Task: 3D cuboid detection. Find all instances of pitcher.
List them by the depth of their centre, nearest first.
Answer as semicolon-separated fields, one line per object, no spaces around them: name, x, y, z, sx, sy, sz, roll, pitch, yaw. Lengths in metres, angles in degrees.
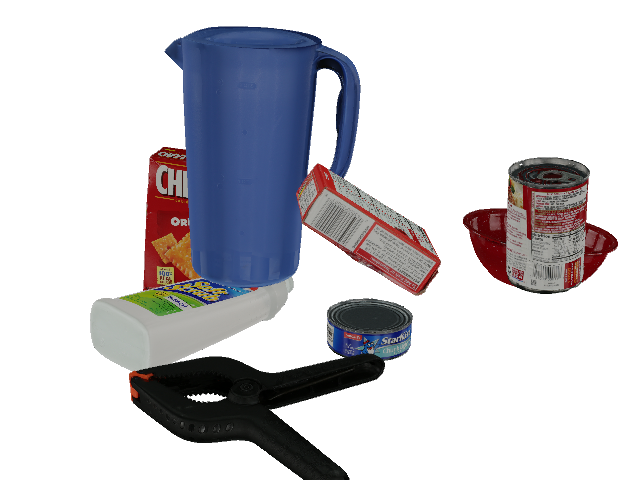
pitcher;-0.059;-0.082;1.031;0.144;0.243;0.149;-11;23;-33

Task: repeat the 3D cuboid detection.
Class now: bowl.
bowl;0.227;0.013;1.126;0.162;0.055;0.162;6;17;-2

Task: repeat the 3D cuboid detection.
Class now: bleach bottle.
bleach bottle;-0.131;0.076;1.211;0.103;0.068;0.250;21;26;36

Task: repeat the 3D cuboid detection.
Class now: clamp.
clamp;-0.052;0.129;0.877;0.210;0.036;0.164;11;31;17

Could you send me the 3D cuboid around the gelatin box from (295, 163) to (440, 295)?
gelatin box;0.029;-0.008;0.671;0.089;0.030;0.073;32;11;-12

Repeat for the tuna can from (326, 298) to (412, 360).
tuna can;0.048;0.089;1.066;0.086;0.034;0.086;1;18;-1

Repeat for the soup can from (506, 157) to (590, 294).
soup can;0.196;-0.013;0.924;0.068;0.102;0.068;-3;24;1

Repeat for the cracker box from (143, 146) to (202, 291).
cracker box;-0.174;-0.019;1.586;0.164;0.214;0.072;9;20;9
